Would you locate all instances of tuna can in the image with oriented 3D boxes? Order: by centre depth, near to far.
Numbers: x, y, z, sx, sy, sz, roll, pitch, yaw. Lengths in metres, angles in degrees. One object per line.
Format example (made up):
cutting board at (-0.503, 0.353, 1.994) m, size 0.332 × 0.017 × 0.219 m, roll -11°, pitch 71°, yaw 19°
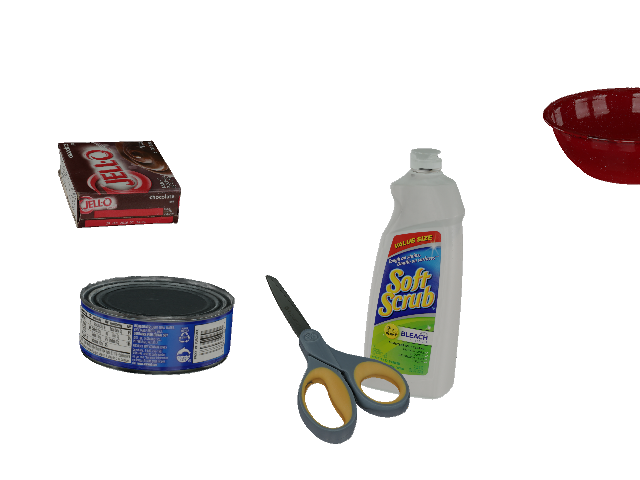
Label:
tuna can at (-0.092, 0.047, 0.600) m, size 0.086 × 0.034 × 0.086 m, roll 5°, pitch 12°, yaw -1°

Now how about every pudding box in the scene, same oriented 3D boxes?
pudding box at (-0.182, -0.052, 0.951) m, size 0.089 × 0.039 × 0.114 m, roll -3°, pitch 26°, yaw -22°

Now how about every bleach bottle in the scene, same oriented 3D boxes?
bleach bottle at (0.094, 0.031, 1.089) m, size 0.103 × 0.251 × 0.068 m, roll 9°, pitch 17°, yaw 24°

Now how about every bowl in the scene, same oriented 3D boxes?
bowl at (0.285, -0.093, 0.976) m, size 0.162 × 0.055 × 0.162 m, roll -4°, pitch 24°, yaw 2°

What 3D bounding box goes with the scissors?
scissors at (0.013, 0.086, 0.867) m, size 0.096 × 0.016 × 0.202 m, roll -5°, pitch 36°, yaw -6°
